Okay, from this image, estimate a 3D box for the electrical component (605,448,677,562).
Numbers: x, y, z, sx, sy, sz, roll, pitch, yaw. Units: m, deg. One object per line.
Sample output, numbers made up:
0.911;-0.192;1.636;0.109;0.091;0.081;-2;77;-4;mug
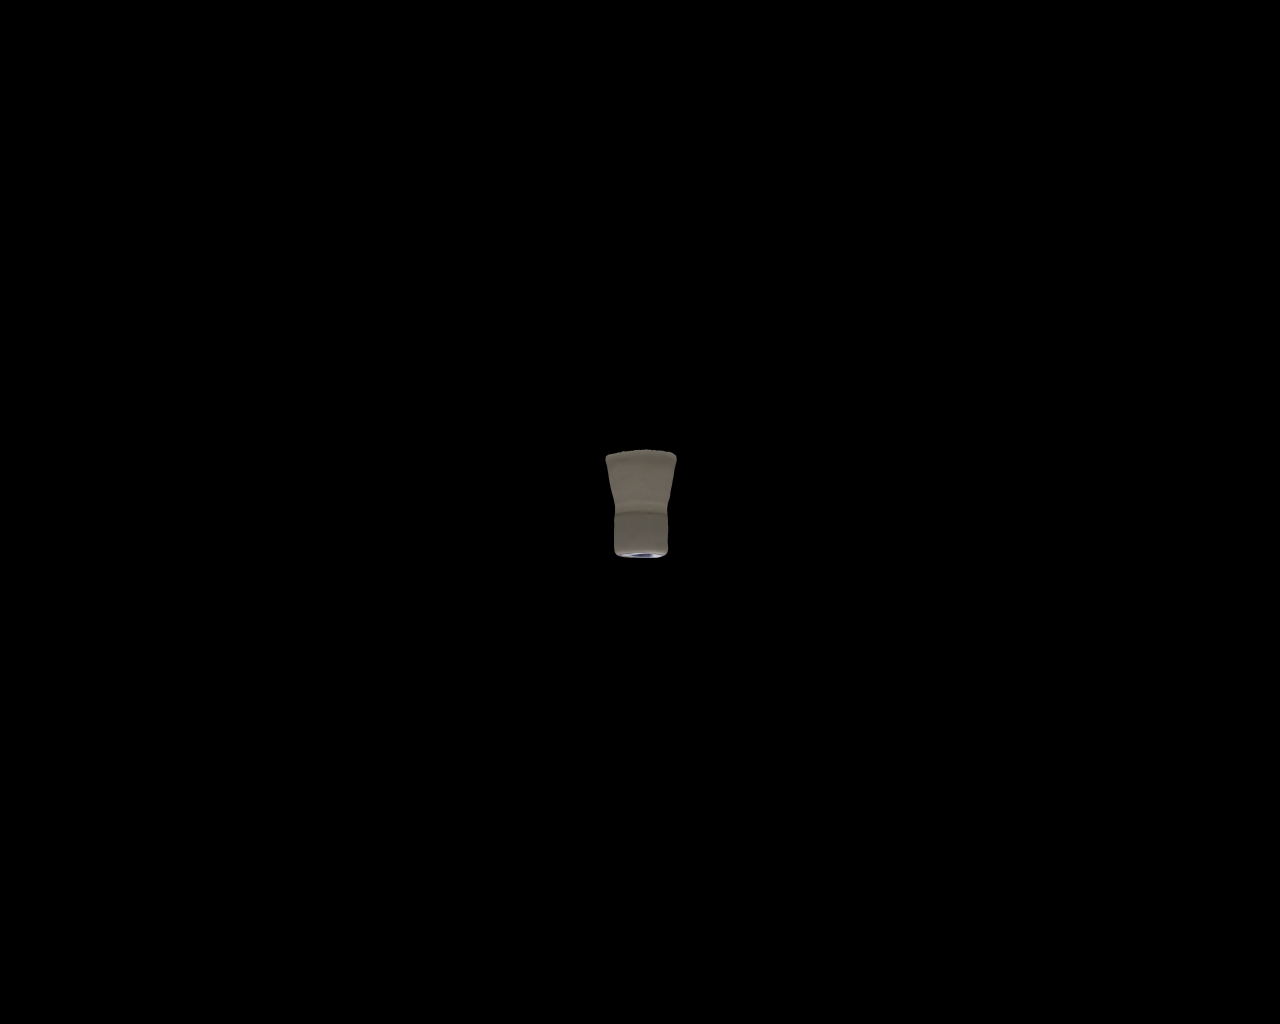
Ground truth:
0.001;-0.003;0.650;0.044;0.065;0.044;0;-8;0;electrical component
